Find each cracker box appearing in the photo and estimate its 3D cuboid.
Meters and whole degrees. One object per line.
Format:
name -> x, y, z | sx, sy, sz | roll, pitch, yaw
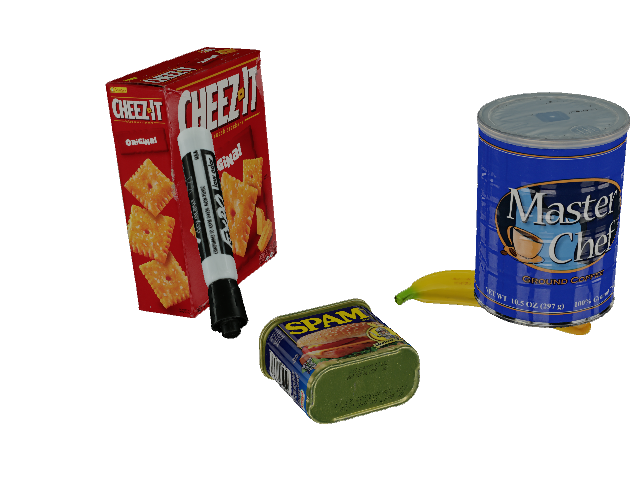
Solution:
cracker box -> -0.110, -0.058, 0.990 | 0.072, 0.214, 0.164 | 7, 23, 26

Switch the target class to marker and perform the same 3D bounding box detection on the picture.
marker -> -0.057, -0.005, 0.558 | 0.020, 0.121, 0.020 | -11, -27, -6

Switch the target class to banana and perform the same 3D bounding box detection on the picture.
banana -> 0.179, 0.062, 1.104 | 0.198, 0.037, 0.069 | 7, 41, 12

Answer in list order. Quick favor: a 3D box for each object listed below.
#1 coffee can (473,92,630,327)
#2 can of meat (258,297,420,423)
coffee can -> 0.162, -0.024, 0.760 | 0.103, 0.140, 0.103 | -2, 25, 1
can of meat -> 0.015, 0.094, 0.830 | 0.101, 0.057, 0.084 | -11, 27, -25
